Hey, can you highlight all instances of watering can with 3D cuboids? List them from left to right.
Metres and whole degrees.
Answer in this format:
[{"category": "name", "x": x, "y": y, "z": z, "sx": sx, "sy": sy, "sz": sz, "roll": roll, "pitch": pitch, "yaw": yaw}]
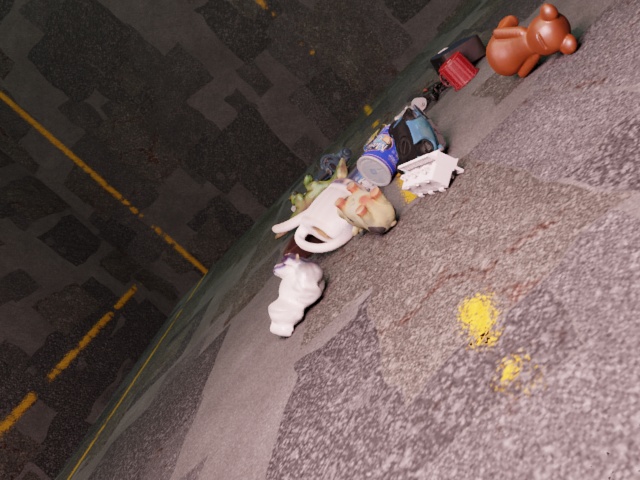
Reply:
[{"category": "watering can", "x": 0.004, "y": -0.070, "z": 1.389, "sx": 0.227, "sy": 0.102, "sz": 0.349, "roll": -50, "pitch": 31, "yaw": -14}]

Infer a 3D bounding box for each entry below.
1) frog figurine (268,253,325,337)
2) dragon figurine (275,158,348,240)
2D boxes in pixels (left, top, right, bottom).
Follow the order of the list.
[{"category": "frog figurine", "x": -0.048, "y": 0.124, "z": 1.093, "sx": 0.136, "sy": 0.122, "sz": 0.162, "roll": -26, "pitch": 58, "yaw": 43}, {"category": "dragon figurine", "x": -0.028, "y": -0.122, "z": 1.837, "sx": 0.407, "sy": 0.121, "sz": 0.246, "roll": -54, "pitch": 17, "yaw": 10}]
